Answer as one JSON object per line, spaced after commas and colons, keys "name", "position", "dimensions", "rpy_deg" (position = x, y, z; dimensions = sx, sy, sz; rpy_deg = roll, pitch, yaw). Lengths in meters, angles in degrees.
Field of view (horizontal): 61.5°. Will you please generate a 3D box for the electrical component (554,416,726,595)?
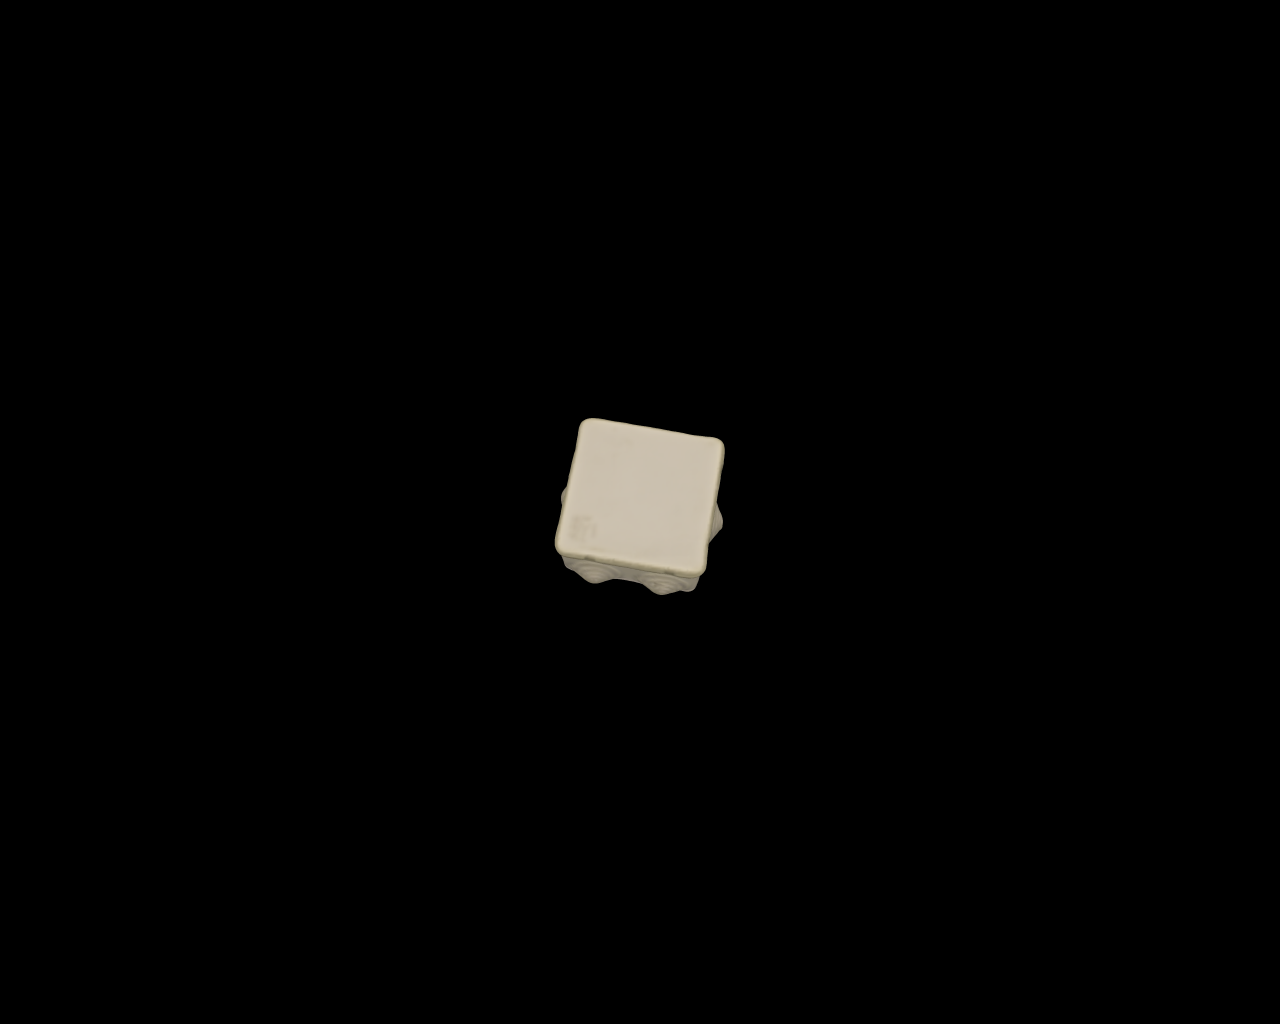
{"name": "electrical component", "position": [0.001, -0.003, 0.650], "dimensions": [0.100, 0.100, 0.048], "rpy_deg": [10, -20, 3]}
